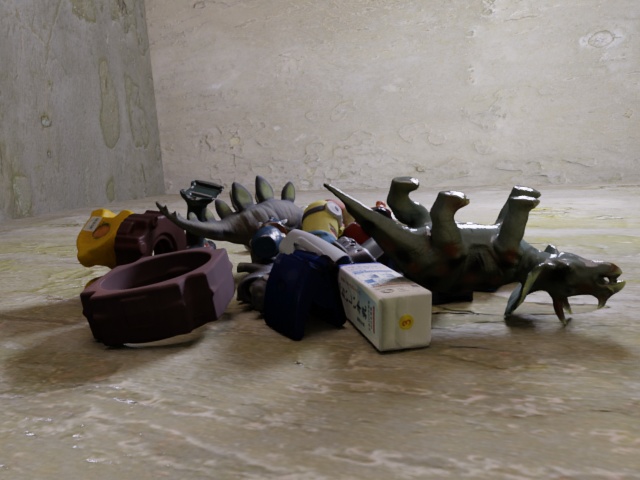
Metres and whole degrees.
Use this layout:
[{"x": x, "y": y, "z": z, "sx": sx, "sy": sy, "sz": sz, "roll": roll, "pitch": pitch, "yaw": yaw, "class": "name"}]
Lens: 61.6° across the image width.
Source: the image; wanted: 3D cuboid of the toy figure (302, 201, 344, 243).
[{"x": -0.004, "y": -0.006, "z": 1.112, "sx": 0.089, "sy": 0.180, "sz": 0.082, "roll": 7, "pitch": -33, "yaw": 9, "class": "toy figure"}]

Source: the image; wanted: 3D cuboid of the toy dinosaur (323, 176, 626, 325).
[{"x": 0.198, "y": 0.017, "z": 0.756, "sx": 0.405, "sy": 0.192, "sz": 0.131, "roll": 5, "pitch": 16, "yaw": -1, "class": "toy dinosaur"}]

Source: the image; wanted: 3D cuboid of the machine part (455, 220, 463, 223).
[{"x": 0.298, "y": 0.014, "z": 1.031, "sx": 0.244, "sy": 0.079, "sz": 0.079, "roll": 21, "pitch": 23, "yaw": 37, "class": "machine part"}]

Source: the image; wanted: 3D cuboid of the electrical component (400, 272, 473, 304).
[{"x": 0.188, "y": 0.076, "z": 0.898, "sx": 0.119, "sy": 0.047, "sz": 0.075, "roll": -5, "pitch": 10, "yaw": -7, "class": "electrical component"}]

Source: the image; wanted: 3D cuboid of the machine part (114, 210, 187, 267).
[{"x": -0.313, "y": 0.029, "z": 1.012, "sx": 0.056, "sy": 0.179, "sz": 0.179, "roll": 3, "pitch": 11, "yaw": 16, "class": "machine part"}]

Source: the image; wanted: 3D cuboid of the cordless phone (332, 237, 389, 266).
[{"x": 0.024, "y": 0.036, "z": 0.972, "sx": 0.184, "sy": 0.088, "sz": 0.147, "roll": 6, "pitch": 9, "yaw": -12, "class": "cordless phone"}]

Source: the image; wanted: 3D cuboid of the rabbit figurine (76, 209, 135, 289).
[{"x": -0.389, "y": 0.042, "z": 1.061, "sx": 0.122, "sy": 0.173, "sz": 0.162, "roll": -1, "pitch": 55, "yaw": 17, "class": "rabbit figurine"}]

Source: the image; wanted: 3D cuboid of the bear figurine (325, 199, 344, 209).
[{"x": 0.000, "y": -0.020, "z": 1.373, "sx": 0.132, "sy": 0.120, "sz": 0.196, "roll": 36, "pitch": 49, "yaw": 11, "class": "bear figurine"}]

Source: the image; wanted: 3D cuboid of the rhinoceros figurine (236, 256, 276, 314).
[{"x": -0.089, "y": 0.079, "z": 0.938, "sx": 0.112, "sy": 0.073, "sz": 0.190, "roll": 9, "pitch": 10, "yaw": 9, "class": "rhinoceros figurine"}]

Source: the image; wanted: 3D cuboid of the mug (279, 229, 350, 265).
[{"x": -0.019, "y": 0.027, "z": 0.886, "sx": 0.107, "sy": 0.081, "sz": 0.109, "roll": 33, "pitch": -8, "yaw": 24, "class": "mug"}]

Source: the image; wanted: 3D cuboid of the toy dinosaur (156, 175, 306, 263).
[{"x": -0.125, "y": -0.029, "z": 1.135, "sx": 0.105, "sy": 0.198, "sz": 0.471, "roll": -28, "pitch": -12, "yaw": 35, "class": "toy dinosaur"}]

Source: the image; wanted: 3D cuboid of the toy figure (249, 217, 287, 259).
[{"x": -0.095, "y": -0.006, "z": 1.011, "sx": 0.064, "sy": 0.057, "sz": 0.154, "roll": 19, "pitch": 14, "yaw": -2, "class": "toy figure"}]

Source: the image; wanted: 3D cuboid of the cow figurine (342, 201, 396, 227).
[{"x": 0.141, "y": -0.030, "z": 1.315, "sx": 0.195, "sy": 0.085, "sz": 0.127, "roll": 21, "pitch": 47, "yaw": 4, "class": "cow figurine"}]

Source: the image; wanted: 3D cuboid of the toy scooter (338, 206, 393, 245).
[{"x": 0.083, "y": -0.001, "z": 1.210, "sx": 0.184, "sy": 0.075, "sz": 0.135, "roll": -41, "pitch": -4, "yaw": -8, "class": "toy scooter"}]

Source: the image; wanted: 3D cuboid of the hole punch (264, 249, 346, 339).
[{"x": -0.032, "y": 0.079, "z": 0.797, "sx": 0.092, "sy": 0.115, "sz": 0.142, "roll": -18, "pitch": 15, "yaw": -26, "class": "hole punch"}]

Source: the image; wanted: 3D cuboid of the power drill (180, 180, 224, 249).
[{"x": -0.270, "y": -0.025, "z": 1.193, "sx": 0.086, "sy": 0.207, "sz": 0.232, "roll": 19, "pitch": 22, "yaw": 2, "class": "power drill"}]

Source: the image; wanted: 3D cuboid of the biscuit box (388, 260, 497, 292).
[{"x": 0.226, "y": 0.052, "z": 0.983, "sx": 0.203, "sy": 0.059, "sz": 0.063, "roll": 2, "pitch": 10, "yaw": 30, "class": "biscuit box"}]

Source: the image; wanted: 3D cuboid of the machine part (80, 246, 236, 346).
[{"x": -0.243, "y": 0.083, "z": 0.837, "sx": 0.201, "sy": 0.087, "sz": 0.201, "roll": -10, "pitch": 15, "yaw": 6, "class": "machine part"}]
